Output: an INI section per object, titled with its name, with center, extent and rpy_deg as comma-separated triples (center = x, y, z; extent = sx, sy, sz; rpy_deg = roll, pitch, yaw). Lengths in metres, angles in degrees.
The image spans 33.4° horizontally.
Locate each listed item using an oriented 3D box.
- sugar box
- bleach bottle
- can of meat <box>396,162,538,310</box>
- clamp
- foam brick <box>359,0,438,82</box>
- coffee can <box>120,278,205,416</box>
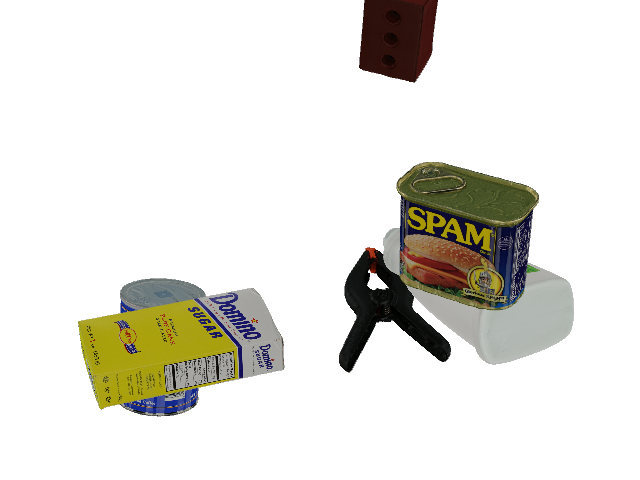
[sugar box]
center = -0.131, 0.098, 0.999
extent = 0.176, 0.048, 0.093
rpy_deg = -13, 34, -15
[bleach bottle]
center = 0.125, 0.035, 1.011
extent = 0.102, 0.068, 0.251
rpy_deg = -14, 21, -22
[can of meat]
center = 0.107, -0.002, 0.801
extent = 0.102, 0.084, 0.057
rpy_deg = 18, 38, 27
[clamp]
center = 0.080, 0.077, 1.187
extent = 0.120, 0.171, 0.039
rpy_deg = 5, -43, -4
[foam brick]
center = 0.067, -0.182, 0.898
extent = 0.053, 0.078, 0.051
rpy_deg = 16, 46, 14
[coffee can]
center = -0.196, 0.129, 1.306
extent = 0.103, 0.140, 0.103
rpy_deg = 5, 18, -2
